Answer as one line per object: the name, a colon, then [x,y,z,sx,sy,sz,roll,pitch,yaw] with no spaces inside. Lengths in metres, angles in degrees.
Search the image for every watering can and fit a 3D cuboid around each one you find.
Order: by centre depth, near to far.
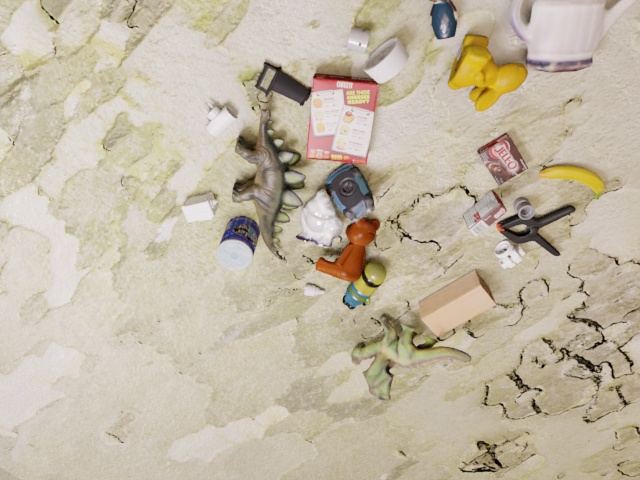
watering can: [0.605,-0.497,1.177,0.347,0.106,0.219,-1,120,4]

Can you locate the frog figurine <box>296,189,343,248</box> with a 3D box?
frog figurine: [0.004,-0.072,1.430,0.123,0.139,0.157,-12,119,-37]

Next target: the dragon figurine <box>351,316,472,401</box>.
dragon figurine: [0.241,0.378,1.568,0.120,0.412,0.245,40,75,-35]
